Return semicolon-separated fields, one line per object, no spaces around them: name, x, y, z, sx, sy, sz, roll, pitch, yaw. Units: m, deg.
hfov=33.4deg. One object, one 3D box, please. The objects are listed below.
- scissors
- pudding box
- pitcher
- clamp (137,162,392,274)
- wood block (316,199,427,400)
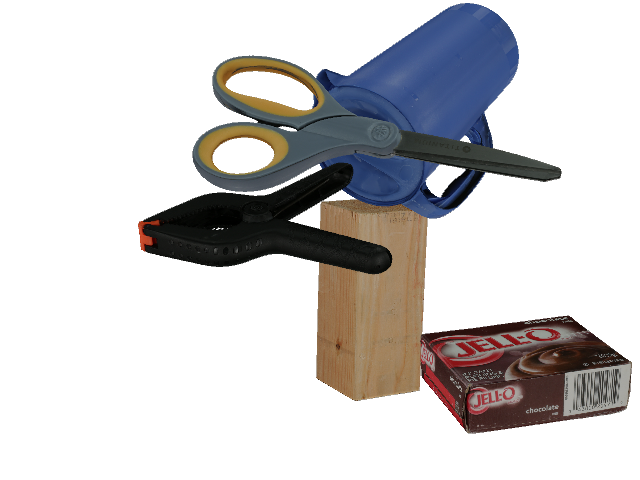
scissors;0.016;-0.043;0.573;0.202;0.096;0.016;27;-24;22
pudding box;0.131;0.085;0.699;0.113;0.039;0.090;-4;17;-13
pitcher;0.112;-0.141;1.097;0.145;0.149;0.242;18;43;31
clamp;-0.051;-0.019;0.929;0.210;0.036;0.164;-2;32;-3
wood block;0.055;0.062;1.190;0.090;0.206;0.091;-5;13;-30
